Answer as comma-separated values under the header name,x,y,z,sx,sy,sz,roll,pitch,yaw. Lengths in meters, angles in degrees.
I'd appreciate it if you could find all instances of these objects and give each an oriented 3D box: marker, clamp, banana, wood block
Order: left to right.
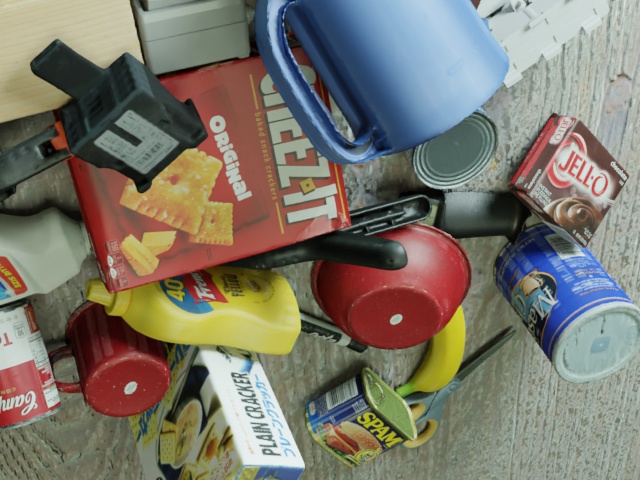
name,x,y,z,sx,sy,sz,roll,pitch,yaw
wood block,-0.239,-0.143,0.765,0.206,0.090,0.091,-16,131,-9
clamp,-0.251,-0.046,0.811,0.172,0.120,0.039,-23,107,14
clamp,-0.006,0.001,0.944,0.210,0.164,0.036,-7,105,9
marker,0.004,0.093,1.099,0.121,0.020,0.020,24,115,-35
banana,0.123,0.101,1.143,0.069,0.037,0.198,-10,130,-15

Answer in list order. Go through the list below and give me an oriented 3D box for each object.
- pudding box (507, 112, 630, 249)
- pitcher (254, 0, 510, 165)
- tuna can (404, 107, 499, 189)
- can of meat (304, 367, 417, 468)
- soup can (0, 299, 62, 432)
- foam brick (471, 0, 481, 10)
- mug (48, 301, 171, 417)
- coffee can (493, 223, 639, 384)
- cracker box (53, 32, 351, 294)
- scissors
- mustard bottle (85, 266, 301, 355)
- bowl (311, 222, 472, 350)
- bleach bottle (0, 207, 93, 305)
name,x,y,z,sx,sy,sz,roll,pitch,yaw
pudding box,0.245,-0.058,1.047,0.113,0.039,0.090,36,85,-41
pitcher,0.019,-0.184,0.774,0.145,0.149,0.242,-29,114,18
tuna can,0.120,-0.091,0.990,0.086,0.034,0.086,-11,130,-14
can of meat,0.043,0.197,1.166,0.084,0.057,0.102,-31,129,18
soup can,-0.273,0.109,0.937,0.068,0.068,0.102,-16,94,-10
foam brick,0.108,-0.227,0.865,0.052,0.051,0.078,5,124,-26
mug,-0.197,0.112,0.991,0.117,0.081,0.093,-10,130,-15
coffee can,0.254,0.063,1.096,0.102,0.140,0.103,-11,130,-14
cracker box,-0.093,-0.064,0.870,0.213,0.072,0.164,-16,113,-11
scissors,0.151,0.180,1.232,0.202,0.016,0.096,-30,133,3
mustard bottle,-0.118,0.056,0.968,0.191,0.096,0.058,9,124,-28
bowl,0.072,0.058,1.046,0.162,0.055,0.162,0,133,-1
bleach bottle,-0.303,0.017,0.886,0.250,0.068,0.102,-14,134,-14
